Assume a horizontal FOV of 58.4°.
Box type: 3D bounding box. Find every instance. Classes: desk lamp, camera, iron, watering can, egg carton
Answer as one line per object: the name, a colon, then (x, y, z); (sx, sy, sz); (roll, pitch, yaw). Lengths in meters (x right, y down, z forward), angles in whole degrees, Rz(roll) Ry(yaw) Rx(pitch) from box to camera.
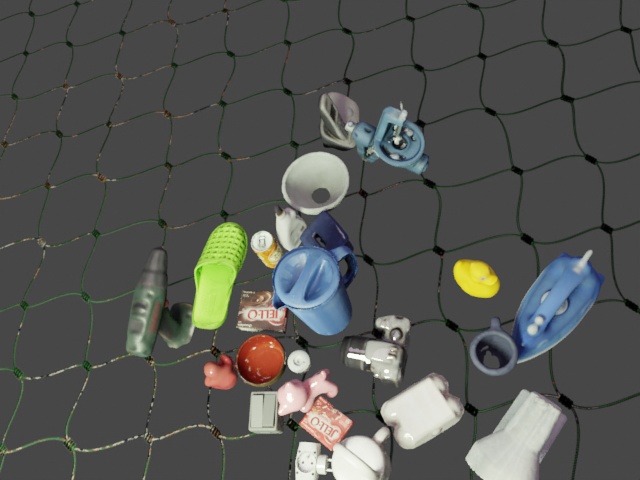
desk lamp: (0.356, 0.355, 1.018); (0.117, 0.214, 0.203); (32, 77, 24)
camera: (0.114, 0.223, 1.196); (0.136, 0.101, 0.143); (7, 68, 16)
iron: (0.460, 0.131, 1.135); (0.118, 0.142, 0.258); (35, 78, 24)
watering can: (0.070, 0.424, 1.063); (0.100, 0.194, 0.173); (13, 70, 18)
egg carton: (0.204, 0.342, 1.140); (0.150, 0.069, 0.107); (-32, 63, -3)

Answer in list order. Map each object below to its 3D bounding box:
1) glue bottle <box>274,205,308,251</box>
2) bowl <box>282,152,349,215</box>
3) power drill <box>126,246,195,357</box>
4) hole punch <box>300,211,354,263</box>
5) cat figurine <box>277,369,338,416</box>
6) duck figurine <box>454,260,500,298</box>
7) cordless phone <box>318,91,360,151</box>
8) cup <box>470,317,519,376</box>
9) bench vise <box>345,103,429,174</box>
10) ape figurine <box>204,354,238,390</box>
glue bottle: (-0.076, -0.038, 1.316); (0.037, 0.173, 0.078); (28, 75, 23)
bowl: (-0.005, -0.126, 1.395); (0.167, 0.075, 0.167); (-5, 65, 11)
power drill: (-0.350, 0.154, 1.273); (0.075, 0.209, 0.230); (5, 68, 15)
hole punch: (0.012, 0.005, 1.323); (0.101, 0.091, 0.108); (-37, 64, -5)
cat figurine: (-0.034, 0.310, 1.181); (0.128, 0.118, 0.067); (-33, 63, -3)
duck figurine: (0.335, 0.072, 1.222); (0.104, 0.086, 0.077); (34, 77, 24)
cordless phone: (0.038, -0.320, 1.410); (0.094, 0.185, 0.147); (-1, 66, 13)
cup: (0.347, 0.220, 1.148); (0.091, 0.095, 0.118); (3, 67, 14)
bench vise: (0.147, -0.239, 1.329); (0.207, 0.220, 0.121); (6, 68, 16)
ape figurine: (-0.222, 0.288, 1.248); (0.078, 0.092, 0.076); (-39, 64, -6)
